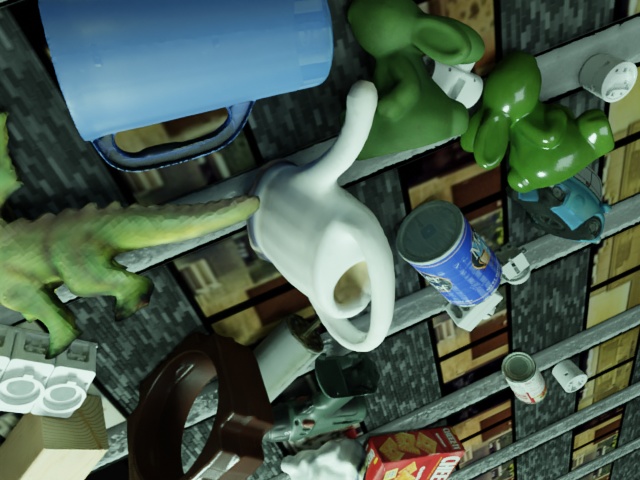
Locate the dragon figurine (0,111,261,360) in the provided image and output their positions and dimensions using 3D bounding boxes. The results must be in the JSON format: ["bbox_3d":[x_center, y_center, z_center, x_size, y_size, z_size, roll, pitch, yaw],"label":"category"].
[{"bbox_3d":[-0.292,-0.019,0.534,0.410,0.124,0.238,-32,121,0],"label":"dragon figurine"}]

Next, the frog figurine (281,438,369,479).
[{"bbox_3d":[0.009,0.436,0.989,0.160,0.125,0.134,11,136,14],"label":"frog figurine"}]

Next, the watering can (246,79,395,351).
[{"bbox_3d":[0.002,-0.029,0.570,0.105,0.227,0.340,-26,130,-27],"label":"watering can"}]
